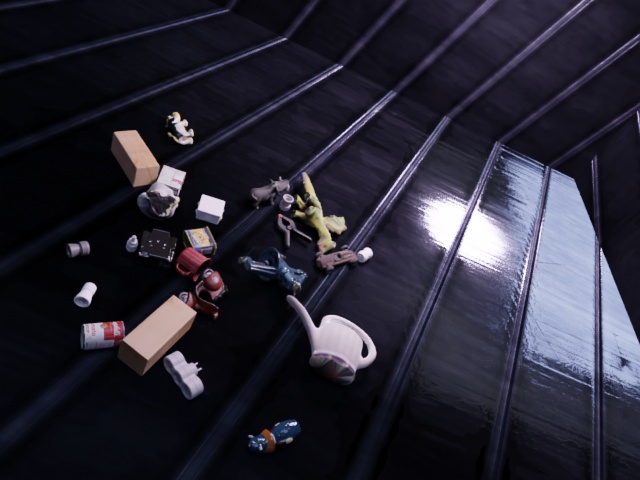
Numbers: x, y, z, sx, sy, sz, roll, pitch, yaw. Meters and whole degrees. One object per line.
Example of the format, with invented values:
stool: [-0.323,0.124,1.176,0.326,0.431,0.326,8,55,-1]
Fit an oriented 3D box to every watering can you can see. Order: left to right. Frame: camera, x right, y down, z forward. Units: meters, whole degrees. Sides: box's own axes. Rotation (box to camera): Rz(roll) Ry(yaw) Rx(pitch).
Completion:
watering can: [0.020,0.324,1.655,0.347,0.102,0.230,27,39,-4]

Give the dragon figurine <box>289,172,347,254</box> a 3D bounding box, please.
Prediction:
dragon figurine: [0.007,-0.108,2.139,0.240,0.120,0.421,33,38,-24]

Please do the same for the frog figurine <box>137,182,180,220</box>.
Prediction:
frog figurine: [-0.574,-0.138,1.817,0.138,0.121,0.161,-8,16,-27]
